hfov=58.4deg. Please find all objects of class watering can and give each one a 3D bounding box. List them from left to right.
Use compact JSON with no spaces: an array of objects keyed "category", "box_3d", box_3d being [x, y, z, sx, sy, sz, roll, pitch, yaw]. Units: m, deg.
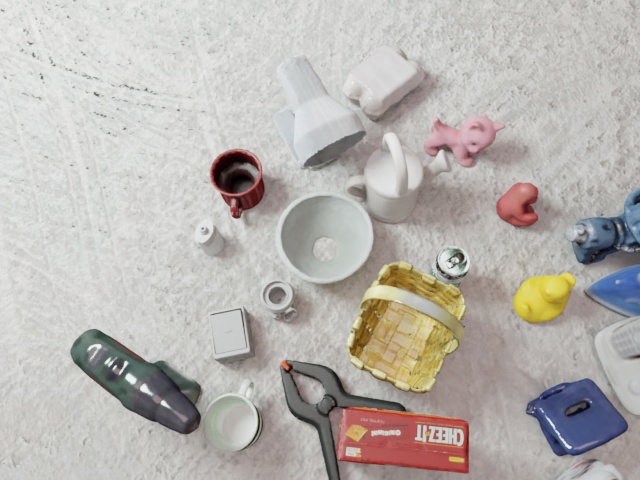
[{"category":"watering can","box_3d":[0.130,-0.113,0.965,0.173,0.194,0.101,-32,72,-9]}]

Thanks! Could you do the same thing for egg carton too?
[{"category":"egg carton","box_3d":[0.121,-0.305,1.102,0.150,0.069,0.107,-41,74,-12]}]

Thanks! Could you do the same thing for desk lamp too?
[{"category":"desk lamp","box_3d":[-0.013,-0.204,0.993,0.118,0.213,0.203,-27,71,-7]}]

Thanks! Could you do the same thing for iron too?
[{"category":"iron","box_3d":[0.577,0.072,0.910,0.258,0.141,0.118,2,70,3]}]

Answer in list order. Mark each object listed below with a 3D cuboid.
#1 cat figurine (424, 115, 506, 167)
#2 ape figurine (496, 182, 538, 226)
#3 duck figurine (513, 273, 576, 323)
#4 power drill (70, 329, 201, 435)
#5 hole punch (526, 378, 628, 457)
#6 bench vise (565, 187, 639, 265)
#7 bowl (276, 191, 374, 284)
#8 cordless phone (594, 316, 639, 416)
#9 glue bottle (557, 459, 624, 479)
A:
[{"category":"cat figurine","box_3d":[0.259,-0.192,1.030,0.127,0.118,0.067,18,72,9]},{"category":"ape figurine","box_3d":[0.351,-0.069,0.996,0.076,0.092,0.078,5,70,4]},{"category":"duck figurine","box_3d":[0.373,0.089,0.941,0.104,0.086,0.077,-30,72,-8]},{"category":"power drill","box_3d":[-0.251,0.218,0.851,0.229,0.208,0.076,29,74,12]},{"category":"hole punch","box_3d":[0.388,0.268,0.873,0.109,0.091,0.101,-23,71,-6]},{"category":"bench vise","box_3d":[0.511,-0.021,0.905,0.207,0.220,0.121,-25,71,-7]},{"category":"bowl","box_3d":[0.009,0.004,0.991,0.167,0.075,0.167,-1,70,2]},{"category":"cordless phone","box_3d":[0.502,0.179,0.851,0.094,0.185,0.147,-19,70,-4]},{"category":"glue bottle","box_3d":[0.388,0.341,0.802,0.078,0.173,0.037,-35,72,-10]}]
